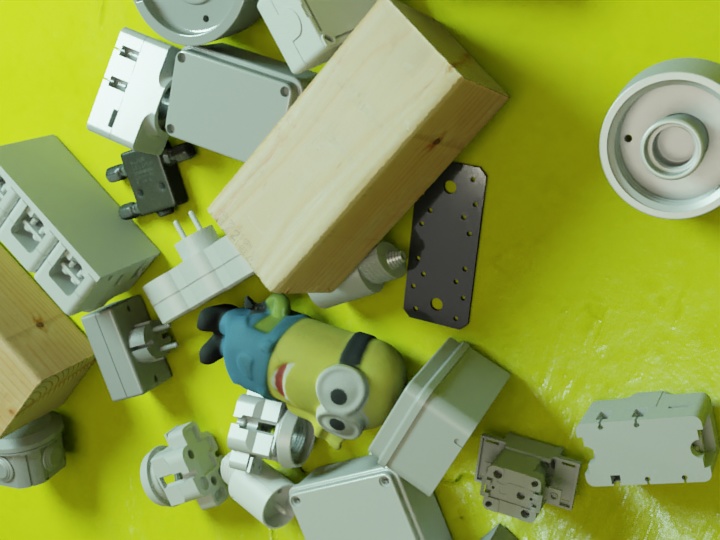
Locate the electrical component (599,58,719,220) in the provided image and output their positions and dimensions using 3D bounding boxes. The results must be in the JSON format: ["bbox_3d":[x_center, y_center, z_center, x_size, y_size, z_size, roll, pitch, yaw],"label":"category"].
[{"bbox_3d":[0.214,-0.085,0.723,0.108,0.060,0.108,7,108,23],"label":"electrical component"}]

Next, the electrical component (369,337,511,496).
[{"bbox_3d":[0.062,0.109,0.824,0.057,0.113,0.078,34,116,10],"label":"electrical component"}]

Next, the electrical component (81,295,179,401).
[{"bbox_3d":[-0.197,0.066,0.971,0.076,0.047,0.083,-16,98,28],"label":"electrical component"}]

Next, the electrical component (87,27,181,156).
[{"bbox_3d":[-0.176,-0.145,0.886,0.056,0.050,0.089,24,97,17],"label":"electrical component"}]

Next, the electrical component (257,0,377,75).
[{"bbox_3d":[-0.018,-0.192,0.792,0.061,0.096,0.061,-25,94,57],"label":"electrical component"}]

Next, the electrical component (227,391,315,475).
[{"bbox_3d":[-0.074,0.138,0.925,0.057,0.058,0.078,9,76,22],"label":"electrical component"}]

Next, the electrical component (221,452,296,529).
[{"bbox_3d":[-0.093,0.190,0.955,0.081,0.043,0.043,27,117,43],"label":"electrical component"}]

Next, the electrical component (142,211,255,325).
[{"bbox_3d":[-0.133,-0.014,0.914,0.138,0.052,0.073,-28,92,30],"label":"electrical component"}]

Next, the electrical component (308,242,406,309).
[{"bbox_3d":[0.000,0.000,0.860,0.081,0.043,0.043,-18,97,28],"label":"electrical component"}]

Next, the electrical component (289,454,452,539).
[{"bbox_3d":[0.011,0.216,0.912,0.109,0.056,0.108,-19,96,29],"label":"electrical component"}]

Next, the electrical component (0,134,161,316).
[{"bbox_3d":[-0.266,-0.039,0.949,0.150,0.089,0.061,47,118,6],"label":"electrical component"}]

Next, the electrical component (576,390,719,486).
[{"bbox_3d":[0.212,0.122,0.788,0.089,0.056,0.050,-9,101,27],"label":"electrical component"}]

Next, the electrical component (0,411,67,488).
[{"bbox_3d":[-0.328,0.172,1.048,0.080,0.080,0.051,5,113,24],"label":"electrical component"}]

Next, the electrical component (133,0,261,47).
[{"bbox_3d":[-0.119,-0.231,0.839,0.108,0.060,0.108,7,108,24],"label":"electrical component"}]

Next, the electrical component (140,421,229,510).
[{"bbox_3d":[-0.163,0.184,0.985,0.057,0.058,0.078,-22,95,26],"label":"electrical component"}]

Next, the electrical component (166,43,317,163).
[{"bbox_3d":[-0.092,-0.130,0.858,0.113,0.057,0.078,21,113,19],"label":"electrical component"}]

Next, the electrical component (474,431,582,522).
[{"bbox_3d":[0.126,0.162,0.837,0.081,0.064,0.042,13,109,22],"label":"electrical component"}]
